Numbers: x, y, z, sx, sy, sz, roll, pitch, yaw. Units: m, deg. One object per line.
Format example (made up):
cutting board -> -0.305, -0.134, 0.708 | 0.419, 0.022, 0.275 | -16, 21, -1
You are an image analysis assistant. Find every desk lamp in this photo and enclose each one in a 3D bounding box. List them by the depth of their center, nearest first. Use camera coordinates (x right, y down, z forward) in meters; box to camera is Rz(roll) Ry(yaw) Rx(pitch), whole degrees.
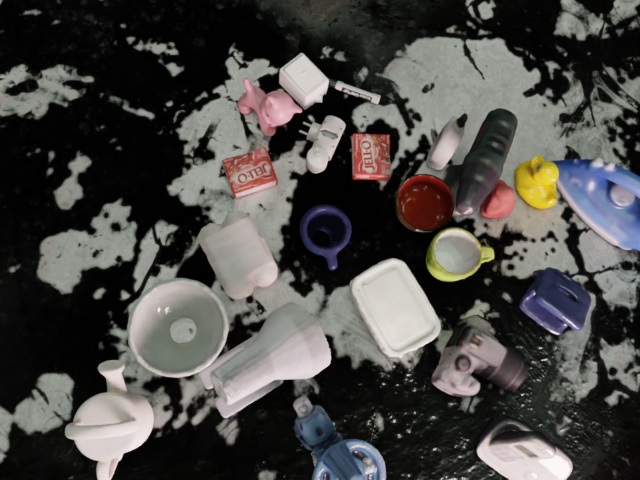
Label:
desk lamp -> -0.094, 0.200, 0.919 | 0.203, 0.213, 0.118 | -31, 81, -12

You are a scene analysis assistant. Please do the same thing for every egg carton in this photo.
egg carton -> -0.146, 0.026, 1.031 | 0.107, 0.069, 0.150 | -29, 81, -12

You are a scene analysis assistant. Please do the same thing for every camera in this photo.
camera -> 0.290, 0.221, 1.010 | 0.137, 0.101, 0.143 | 31, 75, 3

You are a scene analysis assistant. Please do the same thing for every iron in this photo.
iron -> 0.569, -0.091, 1.093 | 0.258, 0.141, 0.119 | 38, 76, 4

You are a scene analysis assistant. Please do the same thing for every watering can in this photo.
watering can -> -0.329, 0.279, 0.886 | 0.101, 0.194, 0.173 | -20, 79, -10

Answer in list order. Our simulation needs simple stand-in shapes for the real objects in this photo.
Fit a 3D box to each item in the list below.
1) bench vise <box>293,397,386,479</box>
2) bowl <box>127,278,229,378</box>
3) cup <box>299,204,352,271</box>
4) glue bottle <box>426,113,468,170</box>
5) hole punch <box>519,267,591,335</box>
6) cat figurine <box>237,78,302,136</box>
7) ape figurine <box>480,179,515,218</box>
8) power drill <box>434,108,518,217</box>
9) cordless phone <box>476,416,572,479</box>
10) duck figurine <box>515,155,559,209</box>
bench vise -> 0.019, 0.349, 0.890 | 0.207, 0.219, 0.121 | 37, 76, 4
bowl -> -0.239, 0.153, 0.988 | 0.167, 0.074, 0.167 | 1, 76, -5
cup -> 0.010, 0.004, 1.039 | 0.092, 0.095, 0.118 | -11, 77, -8
glue bottle -> 0.244, -0.194, 1.070 | 0.037, 0.173, 0.078 | 20, 75, 0
hole punch -> 0.440, 0.108, 1.058 | 0.108, 0.091, 0.101 | 36, 76, 4
cat figurine -> -0.097, -0.257, 1.080 | 0.128, 0.117, 0.067 | 41, 76, 5
ape figurine -> 0.342, -0.081, 1.094 | 0.076, 0.092, 0.078 | 36, 76, 4
power drill -> 0.276, -0.117, 1.036 | 0.075, 0.208, 0.230 | 27, 75, 2
cordless phone -> 0.354, 0.357, 0.939 | 0.147, 0.185, 0.094 | 31, 75, 3
duck figurine -> 0.433, -0.117, 1.115 | 0.077, 0.086, 0.104 | -21, 79, -10
